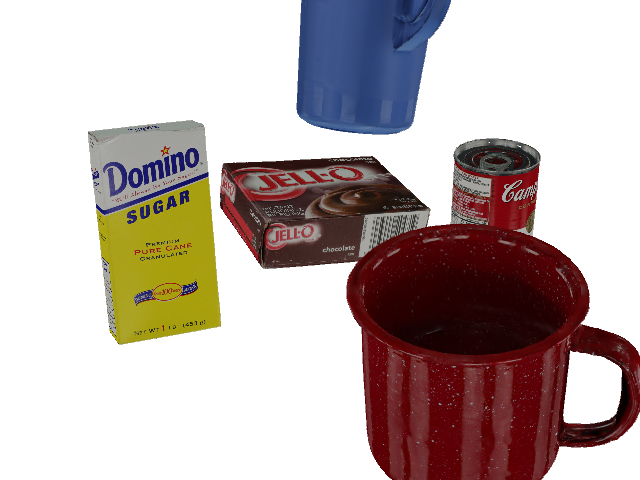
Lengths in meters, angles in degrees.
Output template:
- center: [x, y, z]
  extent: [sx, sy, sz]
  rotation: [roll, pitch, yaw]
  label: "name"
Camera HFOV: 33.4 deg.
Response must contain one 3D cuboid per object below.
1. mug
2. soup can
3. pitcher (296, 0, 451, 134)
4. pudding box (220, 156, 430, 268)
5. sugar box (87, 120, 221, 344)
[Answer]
- center: [0.070, 0.053, 0.429]
  extent: [0.117, 0.081, 0.093]
  rotation: [7, 34, 17]
  label: "mug"
- center: [0.139, -0.023, 0.862]
  extent: [0.068, 0.102, 0.068]
  rotation: [0, 27, 0]
  label: "soup can"
- center: [0.049, -0.218, 0.935]
  extent: [0.145, 0.243, 0.149]
  rotation: [8, 15, 7]
  label: "pitcher"
- center: [0.000, -0.021, 0.690]
  extent: [0.113, 0.039, 0.090]
  rotation: [-3, 28, -23]
  label: "pudding box"
- center: [-0.138, -0.008, 0.897]
  extent: [0.093, 0.176, 0.048]
  rotation: [-10, 18, -21]
  label: "sugar box"
